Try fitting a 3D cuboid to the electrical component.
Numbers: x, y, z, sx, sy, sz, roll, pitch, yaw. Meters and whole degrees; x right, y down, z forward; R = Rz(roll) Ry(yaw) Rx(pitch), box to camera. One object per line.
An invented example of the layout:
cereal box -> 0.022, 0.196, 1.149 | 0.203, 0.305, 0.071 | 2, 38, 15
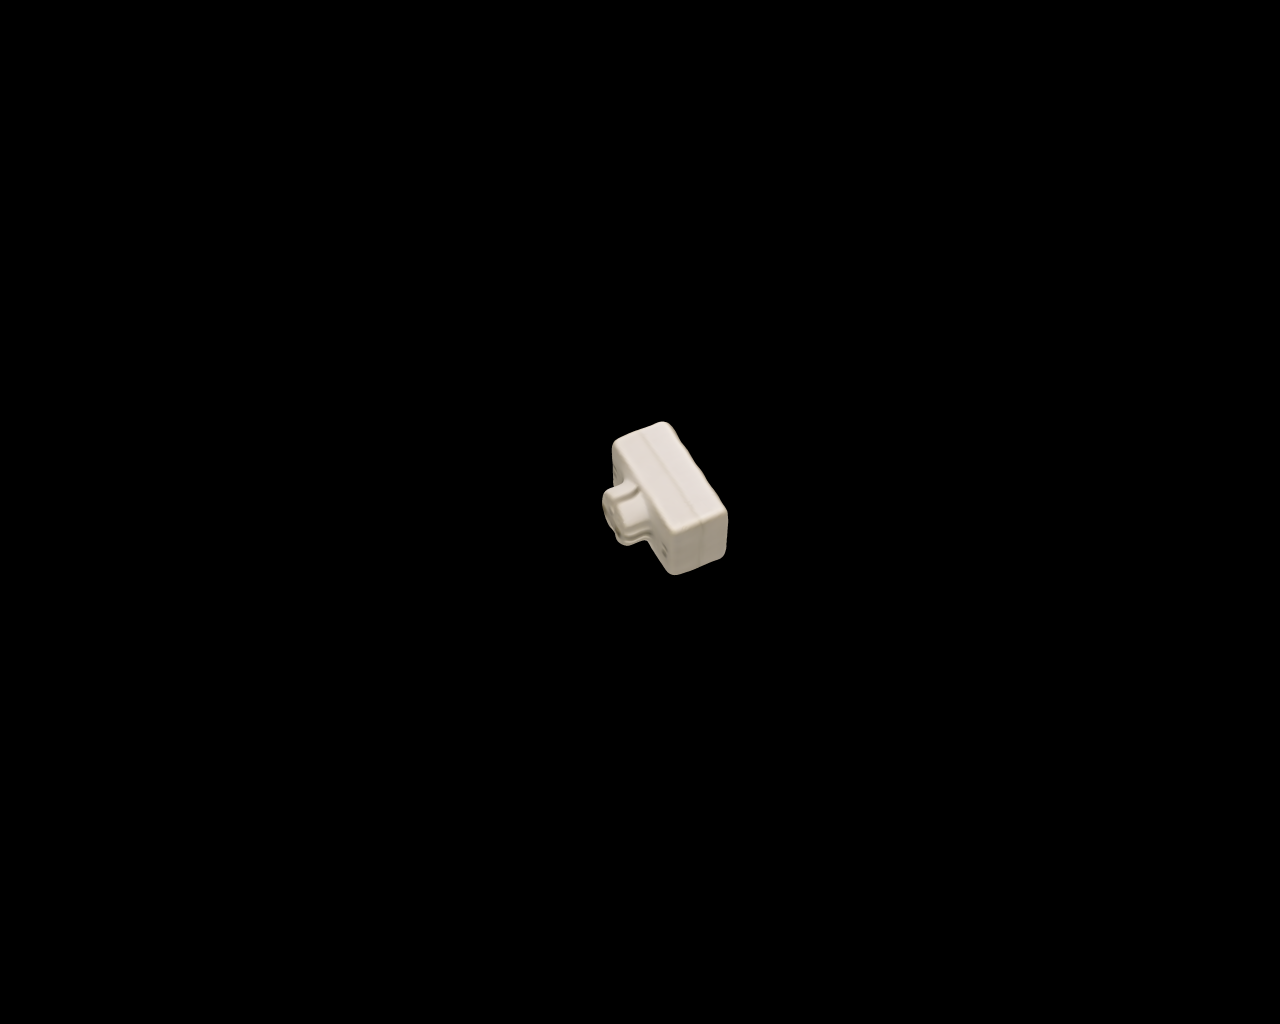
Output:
electrical component -> 0.001, -0.003, 0.650 | 0.076, 0.083, 0.047 | -21, -36, -16
